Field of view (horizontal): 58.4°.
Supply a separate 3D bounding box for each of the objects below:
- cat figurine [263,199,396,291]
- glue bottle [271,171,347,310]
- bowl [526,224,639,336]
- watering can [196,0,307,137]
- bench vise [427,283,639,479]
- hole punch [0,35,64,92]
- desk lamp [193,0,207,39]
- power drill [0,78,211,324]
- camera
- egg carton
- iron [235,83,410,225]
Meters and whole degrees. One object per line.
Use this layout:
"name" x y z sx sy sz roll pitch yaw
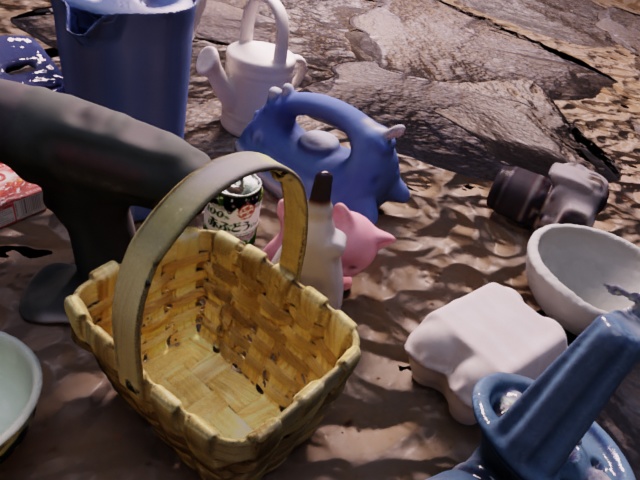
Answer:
"cat figurine" 0.005 0.002 0.579 0.127 0.118 0.067 28 39 19
"glue bottle" -0.009 0.014 0.513 0.078 0.173 0.037 12 36 -1
"bowl" 0.298 0.058 0.630 0.167 0.075 0.167 8 37 -6
"watering can" -0.090 -0.247 0.816 0.100 0.194 0.173 26 38 17
"bench vise" 0.139 0.137 0.355 0.121 0.220 0.208 32 40 24
"hole punch" -0.400 -0.215 0.766 0.101 0.091 0.109 30 40 22
"desk lamp" -0.259 -0.295 0.812 0.203 0.213 0.118 9 37 -5
"power drill" -0.208 -0.026 0.475 0.230 0.208 0.075 6 37 -9
"camera" 0.306 -0.063 0.770 0.136 0.101 0.143 26 38 17
"egg carton" 0.156 0.101 0.534 0.151 0.069 0.107 -20 47 -36
"iron" -0.007 -0.124 0.723 0.257 0.141 0.119 30 40 22
